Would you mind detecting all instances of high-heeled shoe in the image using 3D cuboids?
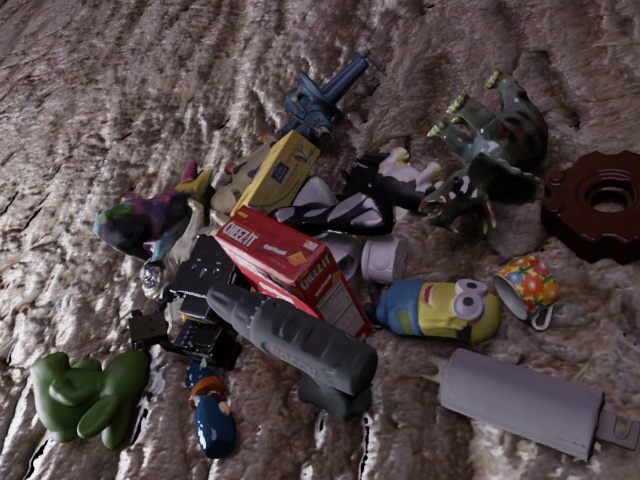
[{"bbox_3d":[-0.002,-0.003,0.828,0.249,0.086,0.145,-41,55,17],"label":"high-heeled shoe"}]

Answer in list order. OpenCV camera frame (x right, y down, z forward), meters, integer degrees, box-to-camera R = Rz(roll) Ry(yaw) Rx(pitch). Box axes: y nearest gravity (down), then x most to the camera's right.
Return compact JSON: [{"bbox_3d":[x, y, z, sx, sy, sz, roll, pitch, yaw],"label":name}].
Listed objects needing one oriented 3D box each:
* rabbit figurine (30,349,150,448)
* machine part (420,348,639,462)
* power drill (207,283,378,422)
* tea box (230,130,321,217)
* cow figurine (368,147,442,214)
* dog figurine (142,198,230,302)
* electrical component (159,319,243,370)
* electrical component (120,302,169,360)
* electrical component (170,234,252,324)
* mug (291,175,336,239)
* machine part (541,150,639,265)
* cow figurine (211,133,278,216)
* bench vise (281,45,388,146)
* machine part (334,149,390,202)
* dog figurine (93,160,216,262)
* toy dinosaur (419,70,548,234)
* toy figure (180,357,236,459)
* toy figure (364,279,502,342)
[{"bbox_3d":[-0.344,0.232,0.827,0.170,0.121,0.159,-23,53,9],"label":"rabbit figurine"},{"bbox_3d":[0.232,0.187,0.625,0.244,0.079,0.079,14,60,32],"label":"machine part"},{"bbox_3d":[-0.022,0.144,0.693,0.232,0.207,0.086,17,56,32],"label":"power drill"},{"bbox_3d":[-0.079,-0.100,0.951,0.098,0.068,0.169,-20,39,60],"label":"tea box"},{"bbox_3d":[0.160,-0.081,0.886,0.098,0.068,0.168,-43,48,-13],"label":"cow figurine"},{"bbox_3d":[-0.210,0.045,0.951,0.173,0.121,0.190,20,77,40],"label":"dog figurine"},{"bbox_3d":[-0.191,0.163,0.847,0.119,0.074,0.048,4,56,31],"label":"electrical component"},{"bbox_3d":[-0.301,0.159,0.923,0.078,0.045,0.102,-13,44,-24],"label":"electrical component"},{"bbox_3d":[-0.163,0.061,0.833,0.115,0.058,0.134,4,66,33],"label":"electrical component"},{"bbox_3d":[-0.018,-0.057,0.954,0.109,0.080,0.107,-42,28,30],"label":"mug"},{"bbox_3d":[0.408,-0.051,0.756,0.179,0.056,0.179,-12,49,14],"label":"machine part"},{"bbox_3d":[-0.128,-0.113,1.043,0.195,0.085,0.127,-41,41,-12],"label":"cow figurine"},{"bbox_3d":[0.016,-0.291,1.081,0.240,0.128,0.224,-43,25,12],"label":"bench vise"},{"bbox_3d":[0.084,-0.111,0.970,0.084,0.039,0.139,22,63,31],"label":"machine part"},{"bbox_3d":[-0.296,-0.064,1.020,0.109,0.191,0.219,23,81,44],"label":"dog figurine"},{"bbox_3d":[0.293,-0.157,0.847,0.192,0.131,0.405,48,50,5],"label":"toy dinosaur"},{"bbox_3d":[-0.162,0.240,0.780,0.064,0.057,0.155,-26,41,-5],"label":"toy figure"},{"bbox_3d":[0.155,0.095,0.737,0.180,0.089,0.082,-5,64,33],"label":"toy figure"}]
